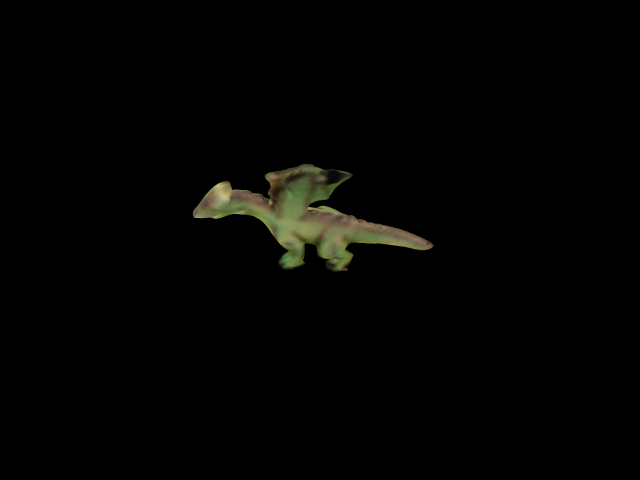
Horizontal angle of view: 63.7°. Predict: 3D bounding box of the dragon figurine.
[{"bbox_3d":[0.003,-0.043,0.850,0.410,0.124,0.238,0,-23,0],"label":"dragon figurine"}]
